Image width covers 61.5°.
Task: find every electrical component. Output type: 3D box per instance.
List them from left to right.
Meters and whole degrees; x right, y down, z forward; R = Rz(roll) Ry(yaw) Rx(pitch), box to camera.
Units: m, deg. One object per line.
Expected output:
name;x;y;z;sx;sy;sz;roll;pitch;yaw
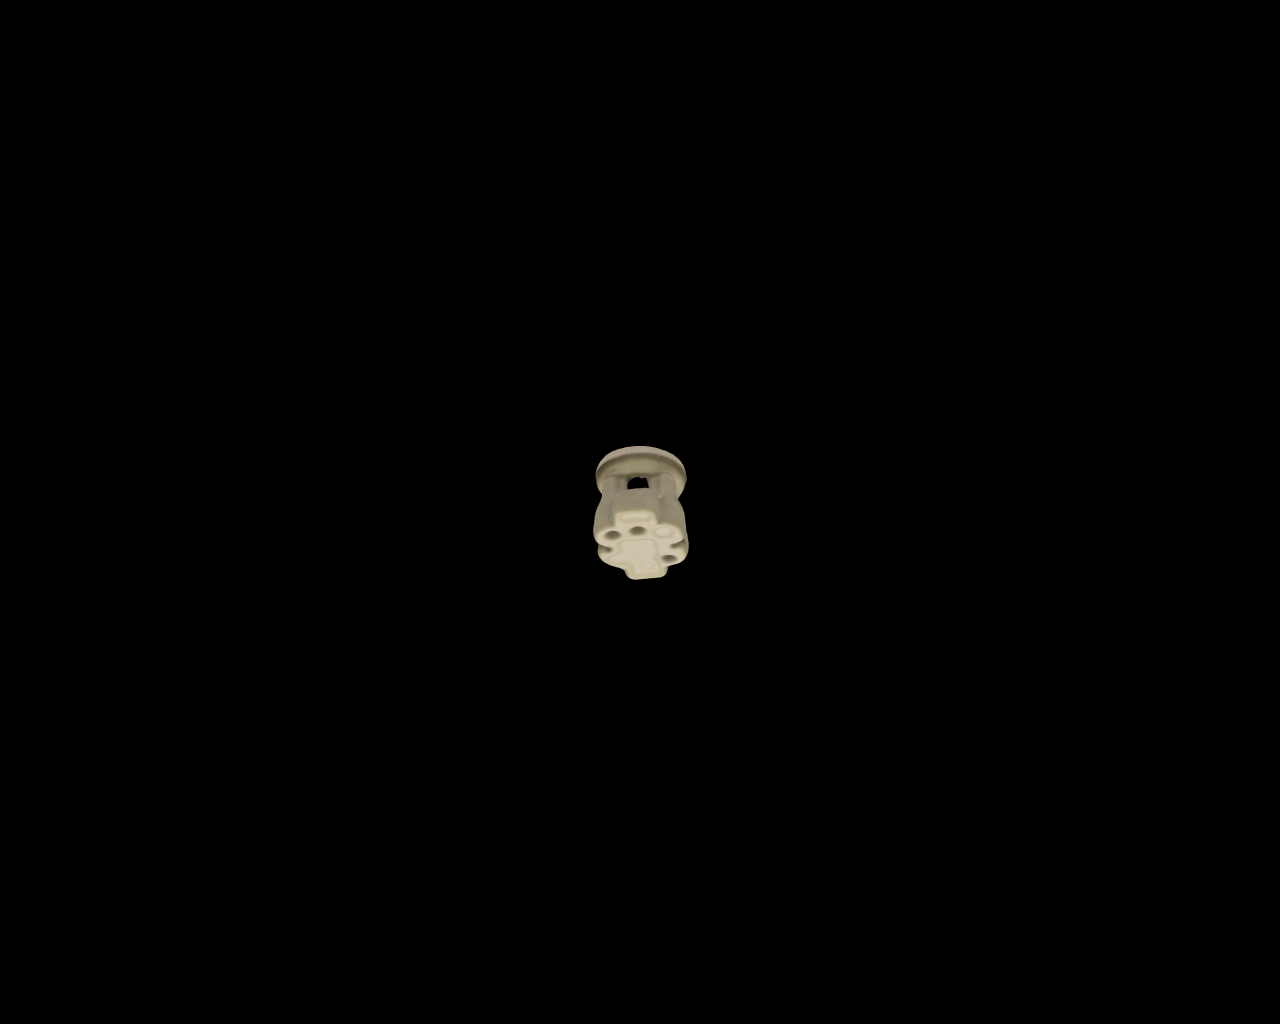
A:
electrical component;0.001;-0.003;0.650;0.058;0.057;0.078;-3;-33;5
